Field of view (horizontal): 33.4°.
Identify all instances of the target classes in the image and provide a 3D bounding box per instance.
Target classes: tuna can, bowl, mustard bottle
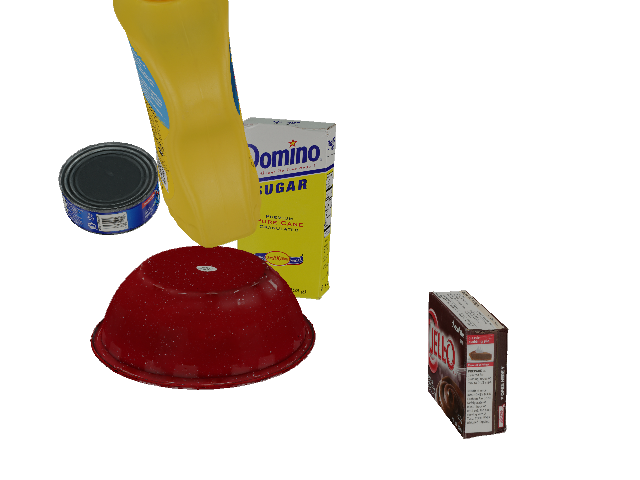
[{"bbox_3d":[-0.184,-0.046,0.935,0.086,0.086,0.034,0,-42,-3],"label":"tuna can"},{"bbox_3d":[-0.083,0.045,0.762,0.162,0.055,0.162,2,21,-1],"label":"bowl"},{"bbox_3d":[-0.073,-0.090,0.579,0.058,0.096,0.191,-16,-40,-8],"label":"mustard bottle"}]

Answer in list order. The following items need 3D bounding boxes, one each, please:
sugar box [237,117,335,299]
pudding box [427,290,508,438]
[{"bbox_3d":[-0.036,-0.033,1.084,0.093,0.176,0.048,5,16,12],"label":"sugar box"},{"bbox_3d":[0.117,0.097,0.864,0.039,0.090,0.113,-4,13,-11],"label":"pudding box"}]
